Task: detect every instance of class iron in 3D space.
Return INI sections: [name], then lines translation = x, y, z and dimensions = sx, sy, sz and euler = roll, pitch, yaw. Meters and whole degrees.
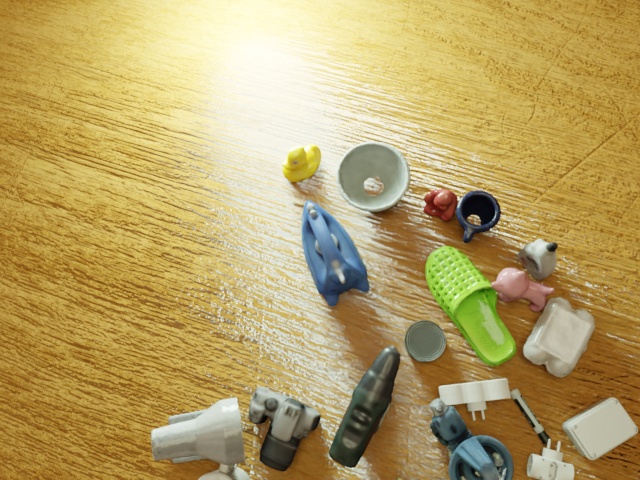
[iron]
translation = 0.011, 0.004, 1.233
dimensions = 0.118, 0.141, 0.258
euler = -24, 73, -1

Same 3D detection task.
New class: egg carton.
[egg carton]
translation = 0.486, 0.197, 1.163
dimensions = 0.107, 0.069, 0.150
euler = 29, 79, 13

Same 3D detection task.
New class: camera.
[camera]
translation = -0.087, 0.384, 1.157
dimensions = 0.143, 0.101, 0.137
euler = 20, 77, 12

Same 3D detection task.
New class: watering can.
[watering can]
translation = -0.196, 0.500, 1.087
dimensions = 0.101, 0.194, 0.173
euler = -10, 73, 4

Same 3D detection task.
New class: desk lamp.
[desk lamp]
translation = -0.226, 0.383, 1.114
dimensions = 0.203, 0.214, 0.118
euler = -12, 73, 3

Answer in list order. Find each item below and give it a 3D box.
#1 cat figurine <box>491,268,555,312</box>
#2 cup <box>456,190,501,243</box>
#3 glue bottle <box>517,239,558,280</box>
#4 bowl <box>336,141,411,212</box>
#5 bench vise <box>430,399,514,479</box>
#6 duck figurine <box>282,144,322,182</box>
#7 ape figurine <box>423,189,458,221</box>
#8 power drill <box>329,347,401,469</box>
[cat figurine]
translation = 0.415, 0.095, 1.175
dimensions = 0.127, 0.118, 0.067
euler = 14, 76, 10
[cup]
translation = 0.331, -0.038, 1.234
dimensions = 0.091, 0.095, 0.118
euler = 21, 78, 12
[glue bottle]
translation = 0.451, 0.030, 1.161
dimensions = 0.037, 0.173, 0.078
euler = -39, 73, -5
[bowl]
translation = 0.121, -0.133, 1.295
dimensions = 0.167, 0.075, 0.167
euler = -2, 74, 6
[bench vise]
translation = 0.268, 0.398, 1.052
dimensions = 0.207, 0.220, 0.121
euler = 37, 81, 15
[duck figurine]
translation = -0.045, -0.190, 1.324
dimensions = 0.104, 0.086, 0.077
euler = -40, 74, -6
[ape figurine]
translation = 0.269, -0.084, 1.256
dimensions = 0.076, 0.092, 0.077
euler = -26, 73, -1
[power drill]
translation = 0.092, 0.318, 1.100
dimensions = 0.075, 0.208, 0.230
euler = 24, 78, 13
